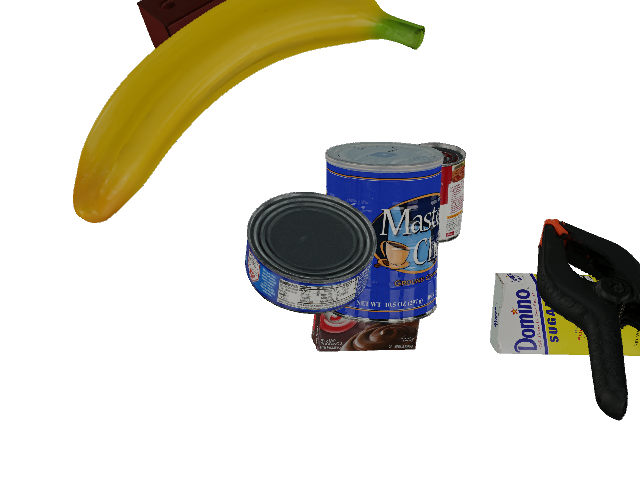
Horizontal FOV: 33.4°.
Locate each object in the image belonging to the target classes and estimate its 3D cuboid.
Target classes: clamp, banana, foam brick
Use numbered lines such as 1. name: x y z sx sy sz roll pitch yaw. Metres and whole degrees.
1. clamp: 0.214 0.047 0.741 0.120 0.039 0.171 -3 45 -19
2. banana: -0.045 -0.081 0.517 0.197 0.070 0.037 -32 -32 -17
3. foam brick: -0.105 -0.191 0.913 0.078 0.051 0.053 -34 48 -17

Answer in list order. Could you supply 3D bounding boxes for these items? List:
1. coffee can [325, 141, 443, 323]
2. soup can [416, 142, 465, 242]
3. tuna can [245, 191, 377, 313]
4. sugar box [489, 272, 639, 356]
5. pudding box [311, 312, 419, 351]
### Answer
1. coffee can: 0.055 -0.010 0.945 0.103 0.140 0.103 1 16 0
2. soup can: 0.135 -0.057 1.262 0.068 0.102 0.068 0 27 0
3. tuna can: -0.007 0.008 0.708 0.086 0.034 0.086 5 43 -4
4. sugar box: 0.295 0.089 1.274 0.176 0.093 0.048 0 18 -4
5. pudding box: 0.051 0.072 1.145 0.113 0.090 0.039 -1 27 -13
